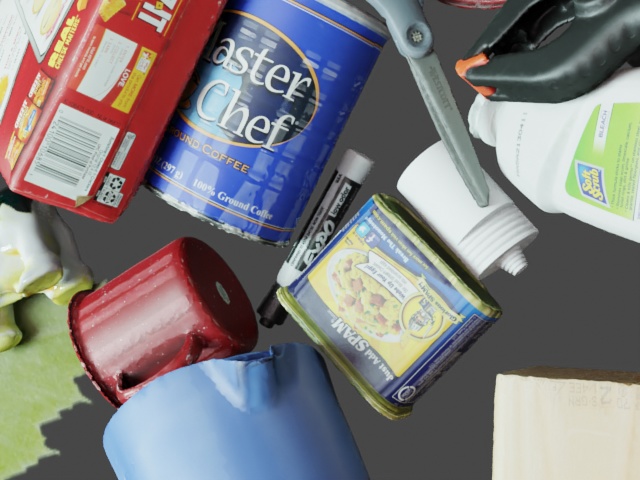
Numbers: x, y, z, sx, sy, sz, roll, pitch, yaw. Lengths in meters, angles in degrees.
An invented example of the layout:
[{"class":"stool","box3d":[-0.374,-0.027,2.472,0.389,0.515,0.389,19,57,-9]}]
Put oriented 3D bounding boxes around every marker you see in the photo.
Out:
[{"class":"marker","box3d":[-0.004,0.001,0.646,0.020,0.020,0.121,33,100,23]}]

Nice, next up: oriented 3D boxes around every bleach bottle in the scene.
[{"class":"bleach bottle","box3d":[0.175,-0.045,0.510,0.251,0.067,0.102,23,111,46]}]

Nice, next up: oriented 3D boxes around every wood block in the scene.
[{"class":"wood block","box3d":[0.138,0.170,0.531,0.090,0.090,0.206,1,88,26]}]

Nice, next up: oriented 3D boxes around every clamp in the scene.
[{"class":"clamp","box3d":[0.145,-0.109,0.506,0.172,0.039,0.120,-37,37,26]}]

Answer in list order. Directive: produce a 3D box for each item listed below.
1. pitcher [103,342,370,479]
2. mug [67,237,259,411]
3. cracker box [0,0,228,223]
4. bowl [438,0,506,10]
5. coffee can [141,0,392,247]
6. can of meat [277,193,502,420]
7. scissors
[{"class":"pitcher","box3d":[-0.017,0.190,0.556,0.145,0.149,0.243,-33,59,13]},{"class":"mug","box3d":[-0.091,0.056,0.635,0.081,0.117,0.093,-32,110,14]},{"class":"cracker box","box3d":[-0.141,-0.123,0.637,0.164,0.072,0.214,-63,32,8]},{"class":"bowl","box3d":[0.093,-0.215,0.596,0.162,0.055,0.162,-2,86,25]},{"class":"coffee can","box3d":[-0.034,-0.081,0.619,0.103,0.102,0.140,30,99,23]},{"class":"can of meat","box3d":[0.040,0.035,0.604,0.084,0.057,0.102,-47,70,13]},{"class":"scissors","box3d":[0.060,-0.124,0.565,0.096,0.016,0.201,-40,97,-10]}]
